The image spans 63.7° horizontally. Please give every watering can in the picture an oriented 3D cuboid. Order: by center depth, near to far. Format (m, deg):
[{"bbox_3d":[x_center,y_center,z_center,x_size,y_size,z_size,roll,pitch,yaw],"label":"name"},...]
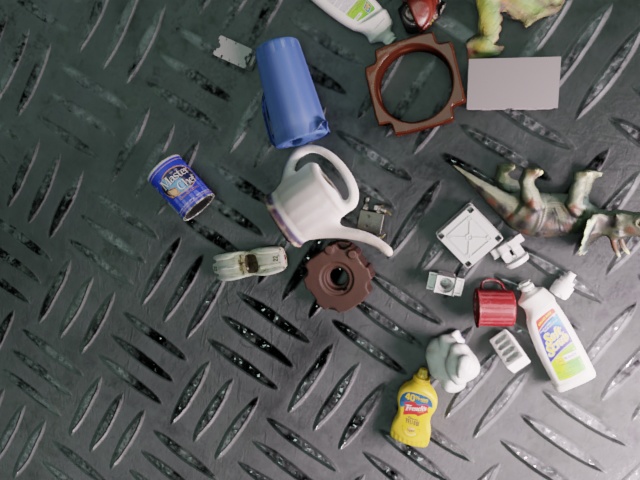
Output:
[{"bbox_3d":[0.004,-0.062,1.226,0.223,0.103,0.351,-36,74,14],"label":"watering can"}]

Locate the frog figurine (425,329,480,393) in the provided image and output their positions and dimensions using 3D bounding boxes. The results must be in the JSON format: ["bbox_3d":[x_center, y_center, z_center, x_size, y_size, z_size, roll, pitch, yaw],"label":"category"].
[{"bbox_3d":[0.303,0.288,1.186,0.122,0.160,0.136,2,99,14],"label":"frog figurine"}]

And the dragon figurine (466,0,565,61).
[{"bbox_3d":[0.423,-0.576,1.100,0.242,0.124,0.406,31,105,-10],"label":"dragon figurine"}]
